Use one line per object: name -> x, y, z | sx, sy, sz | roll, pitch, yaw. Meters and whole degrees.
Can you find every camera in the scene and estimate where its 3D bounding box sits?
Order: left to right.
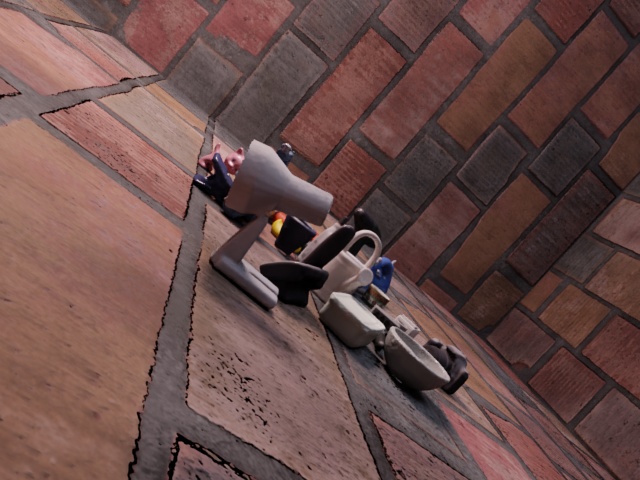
camera -> 0.307, 0.307, 1.489 | 0.137, 0.100, 0.142 | 36, 9, -38

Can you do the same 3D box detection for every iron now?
iron -> 0.176, 0.107, 1.859 | 0.118, 0.141, 0.259 | 43, 7, 20

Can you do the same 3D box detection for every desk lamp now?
desk lamp -> -0.093, -0.032, 0.969 | 0.203, 0.213, 0.118 | 40, 7, -9

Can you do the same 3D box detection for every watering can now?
watering can -> 0.073, 0.065, 1.340 | 0.101, 0.194, 0.172 | 34, 10, -47

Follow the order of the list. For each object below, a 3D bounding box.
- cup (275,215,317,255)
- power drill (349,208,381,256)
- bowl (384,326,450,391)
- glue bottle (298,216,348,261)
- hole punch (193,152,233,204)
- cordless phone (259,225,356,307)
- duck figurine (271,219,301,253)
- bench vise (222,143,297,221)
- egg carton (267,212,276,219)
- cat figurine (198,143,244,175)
cup -> -0.073, -0.016, 1.471 | 0.092, 0.095, 0.117 | 38, 7, -24
power drill -> 0.108, 0.008, 1.835 | 0.075, 0.208, 0.230 | 44, 8, 28
bowl -> 0.192, 0.267, 1.224 | 0.167, 0.074, 0.167 | 40, 7, -5
glue bottle -> 0.014, 0.005, 1.485 | 0.037, 0.173, 0.078 | 38, 7, -25
hole punch -> -0.247, -0.154, 1.415 | 0.101, 0.091, 0.108 | 39, 7, -16
cordless phone -> -0.017, 0.031, 1.110 | 0.094, 0.185, 0.148 | 43, 7, 20
duck figurine -> -0.075, -0.028, 1.573 | 0.104, 0.086, 0.077 | 41, 7, 1
bench vise -> -0.141, -0.148, 1.411 | 0.122, 0.219, 0.207 | 40, 7, -9
egg carton -> -0.162, -0.114, 1.716 | 0.107, 0.069, 0.150 | 41, 7, 3
cat figurine -> -0.265, -0.225, 1.647 | 0.127, 0.117, 0.067 | 42, 7, 11
